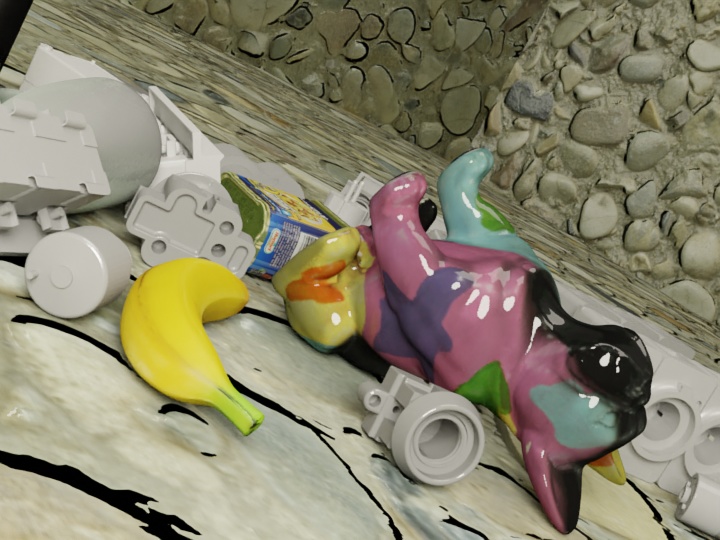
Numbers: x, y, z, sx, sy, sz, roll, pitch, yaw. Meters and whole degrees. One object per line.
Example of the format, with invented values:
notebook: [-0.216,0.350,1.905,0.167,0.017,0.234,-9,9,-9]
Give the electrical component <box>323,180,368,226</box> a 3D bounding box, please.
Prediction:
electrical component: [-0.018,-0.043,0.923,0.047,0.076,0.066,31,10,15]

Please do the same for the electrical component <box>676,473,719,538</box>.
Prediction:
electrical component: [0.247,0.164,0.722,0.065,0.044,0.044,25,10,6]

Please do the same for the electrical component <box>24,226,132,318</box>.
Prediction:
electrical component: [-0.130,-0.001,0.520,0.040,0.040,0.078,29,10,3]

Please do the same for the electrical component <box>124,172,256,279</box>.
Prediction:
electrical component: [-0.107,-0.029,0.674,0.078,0.058,0.057,26,14,-18]

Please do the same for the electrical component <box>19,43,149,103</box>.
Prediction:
electrical component: [-0.216,-0.126,0.848,0.096,0.061,0.062,34,13,28]

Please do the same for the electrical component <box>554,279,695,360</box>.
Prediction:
electrical component: [0.192,0.075,0.870,0.150,0.089,0.062,21,13,-36]

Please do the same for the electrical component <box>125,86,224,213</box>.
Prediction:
electrical component: [-0.145,-0.076,0.766,0.063,0.078,0.121,-9,26,-22]

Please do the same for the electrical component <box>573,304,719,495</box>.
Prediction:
electrical component: [0.211,0.102,0.789,0.150,0.089,0.061,25,11,-18]

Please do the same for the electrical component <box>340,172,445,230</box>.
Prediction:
electrical component: [0.031,-0.026,1.003,0.121,0.078,0.063,32,-12,17]

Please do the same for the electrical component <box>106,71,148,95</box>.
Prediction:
electrical component: [-0.211,-0.136,0.939,0.089,0.050,0.056,32,12,19]

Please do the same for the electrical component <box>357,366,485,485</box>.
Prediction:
electrical component: [0.035,0.081,0.550,0.066,0.048,0.055,25,3,-19]

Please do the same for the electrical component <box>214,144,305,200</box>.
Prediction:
electrical component: [-0.106,-0.070,0.891,0.138,0.052,0.073,23,12,-30]

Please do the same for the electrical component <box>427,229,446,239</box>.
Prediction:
electrical component: [0.075,0.017,0.854,0.100,0.048,0.099,9,52,-63]

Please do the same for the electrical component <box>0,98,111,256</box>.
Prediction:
electrical component: [-0.181,-0.049,0.520,0.121,0.063,0.078,1,70,-69]
